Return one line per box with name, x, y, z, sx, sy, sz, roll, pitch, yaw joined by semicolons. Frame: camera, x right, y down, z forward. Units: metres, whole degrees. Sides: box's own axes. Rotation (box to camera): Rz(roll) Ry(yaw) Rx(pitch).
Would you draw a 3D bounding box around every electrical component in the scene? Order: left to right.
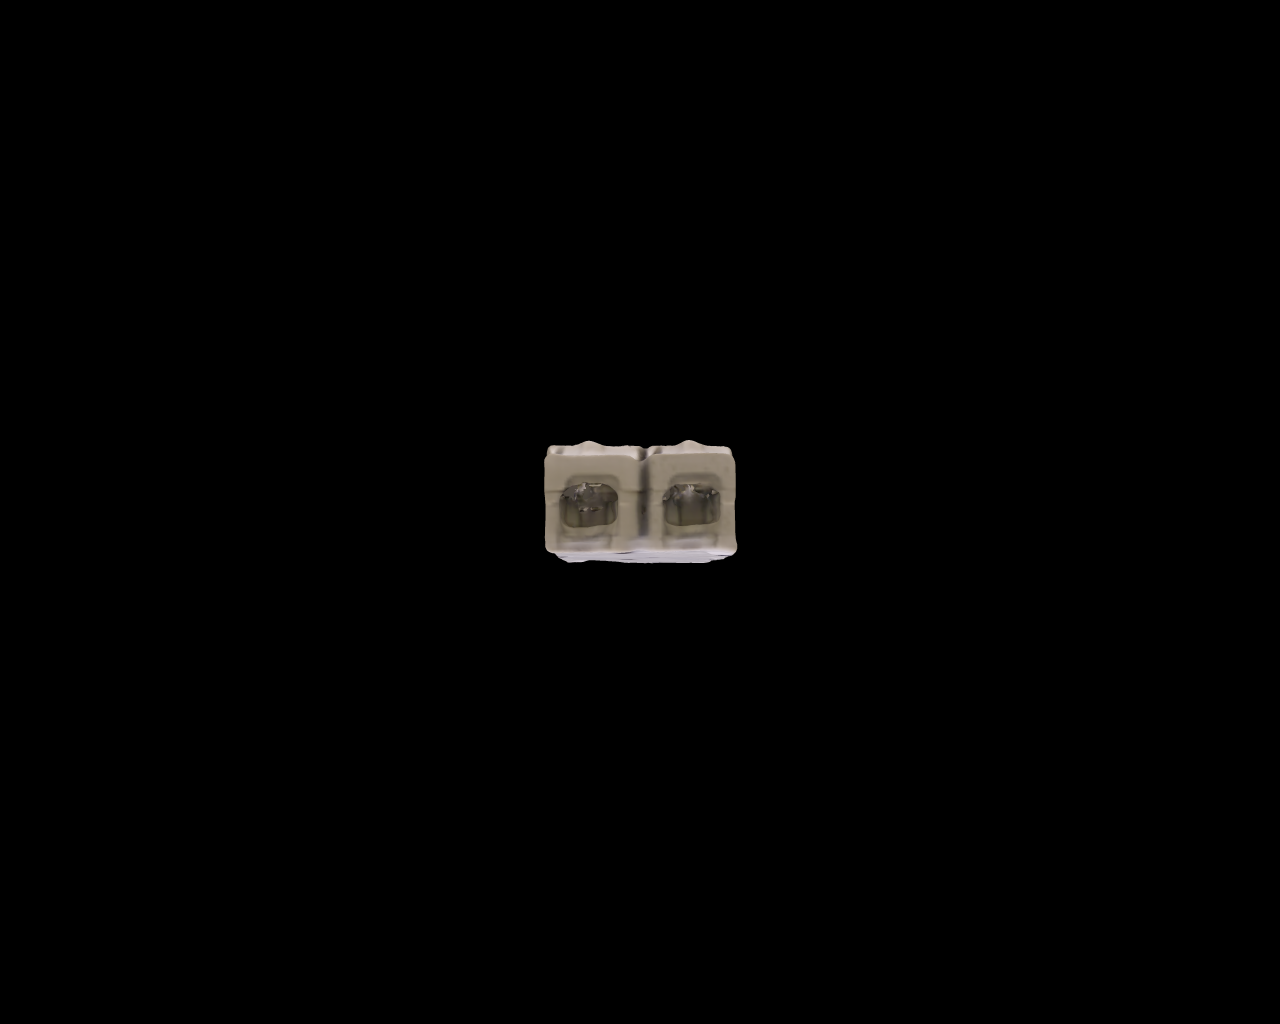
electrical component;0.001;-0.003;0.650;0.105;0.060;0.186;0;-4;0
